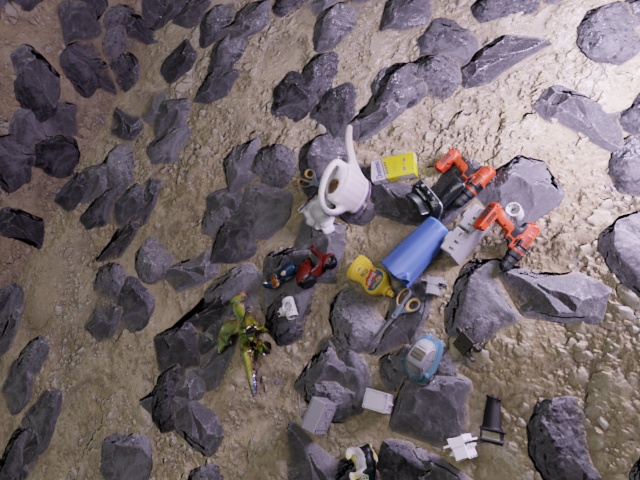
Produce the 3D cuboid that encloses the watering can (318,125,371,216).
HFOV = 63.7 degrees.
[{"bbox_3d":[0.111,-0.239,1.943,0.104,0.222,0.351,9,73,50],"label":"watering can"}]

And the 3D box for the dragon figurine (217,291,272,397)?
[{"bbox_3d":[-0.309,0.390,1.986,0.240,0.121,0.418,-18,58,41],"label":"dragon figurine"}]

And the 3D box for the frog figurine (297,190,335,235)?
[{"bbox_3d":[0.006,-0.102,2.026,0.138,0.122,0.159,-45,91,-5],"label":"frog figurine"}]
